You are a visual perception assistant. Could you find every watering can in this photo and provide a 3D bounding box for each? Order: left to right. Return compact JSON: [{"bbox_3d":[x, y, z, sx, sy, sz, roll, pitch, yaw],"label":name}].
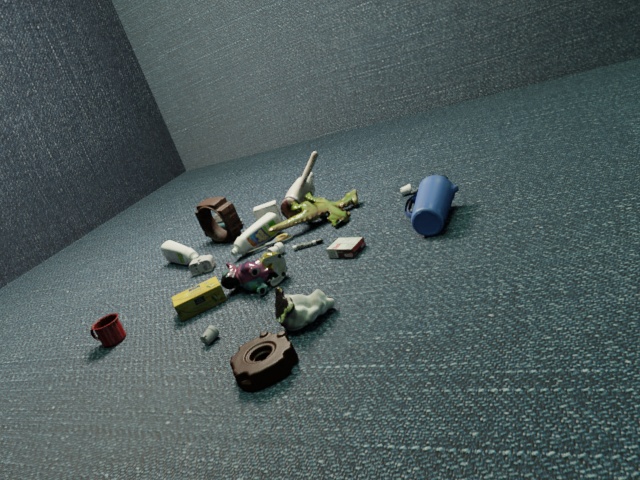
[{"bbox_3d":[-0.084,-0.223,2.273,0.104,0.340,0.229,26,58,8],"label":"watering can"}]

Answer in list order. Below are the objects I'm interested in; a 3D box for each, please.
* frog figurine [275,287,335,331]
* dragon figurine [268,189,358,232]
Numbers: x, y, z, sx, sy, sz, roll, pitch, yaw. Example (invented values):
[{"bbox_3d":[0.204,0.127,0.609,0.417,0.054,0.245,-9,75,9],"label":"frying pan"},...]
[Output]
[{"bbox_3d":[-0.043,0.196,1.460,0.159,0.123,0.137,10,-5,-30],"label":"frog figurine"},{"bbox_3d":[0.006,-0.107,2.124,0.244,0.120,0.417,13,38,42],"label":"dragon figurine"}]
